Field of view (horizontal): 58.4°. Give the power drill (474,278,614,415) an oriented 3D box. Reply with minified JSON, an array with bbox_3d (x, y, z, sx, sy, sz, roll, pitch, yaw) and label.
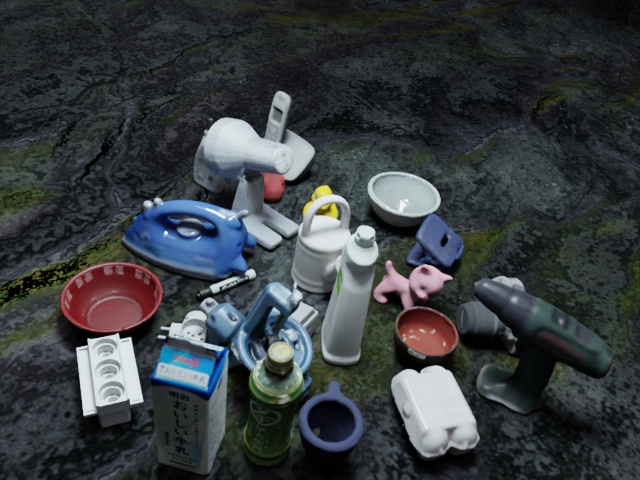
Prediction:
[{"bbox_3d":[0.330,0.179,0.921,0.229,0.208,0.076,22,41,13],"label":"power drill"}]

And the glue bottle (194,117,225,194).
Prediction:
[{"bbox_3d":[-0.240,-0.189,1.252,0.078,0.173,0.037,32,44,23],"label":"glue bottle"}]

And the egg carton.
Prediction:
[{"bbox_3d":[0.174,0.266,0.891,0.107,0.069,0.150,-4,42,-17],"label":"egg carton"}]

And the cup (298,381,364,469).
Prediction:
[{"bbox_3d":[0.011,0.273,0.825,0.091,0.095,0.117,9,40,-2],"label":"cup"}]

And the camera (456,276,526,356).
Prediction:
[{"bbox_3d":[0.325,0.131,1.061,0.137,0.101,0.143,3,40,-9],"label":"camera"}]

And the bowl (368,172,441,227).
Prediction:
[{"bbox_3d":[0.183,-0.081,1.299,0.167,0.075,0.167,7,40,-5],"label":"bowl"}]

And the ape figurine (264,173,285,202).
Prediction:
[{"bbox_3d":[-0.112,-0.138,1.285,0.078,0.092,0.076,-5,42,-18],"label":"ape figurine"}]

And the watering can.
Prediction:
[{"bbox_3d":[0.012,0.003,1.067,0.172,0.194,0.101,37,46,28],"label":"watering can"}]

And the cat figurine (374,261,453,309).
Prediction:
[{"bbox_3d":[0.176,0.079,1.075,0.127,0.118,0.067,23,41,14],"label":"cat figurine"}]

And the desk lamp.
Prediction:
[{"bbox_3d":[-0.133,-0.124,1.168,0.202,0.213,0.118,30,44,22],"label":"desk lamp"}]

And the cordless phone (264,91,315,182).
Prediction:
[{"bbox_3d":[-0.074,-0.242,1.344,0.147,0.185,0.094,34,45,26],"label":"cordless phone"}]

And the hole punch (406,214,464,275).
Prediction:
[{"bbox_3d":[0.247,0.011,1.193,0.101,0.091,0.109,24,42,16],"label":"hole punch"}]

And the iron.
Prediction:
[{"bbox_3d":[-0.251,-0.022,1.077,0.258,0.141,0.118,11,40,0],"label":"iron"}]

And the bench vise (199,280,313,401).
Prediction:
[{"bbox_3d":[-0.100,0.137,0.862,0.207,0.220,0.121,16,40,6],"label":"bench vise"}]

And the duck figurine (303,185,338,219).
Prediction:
[{"bbox_3d":[0.005,-0.080,1.248,0.077,0.086,0.104,16,40,7],"label":"duck figurine"}]
